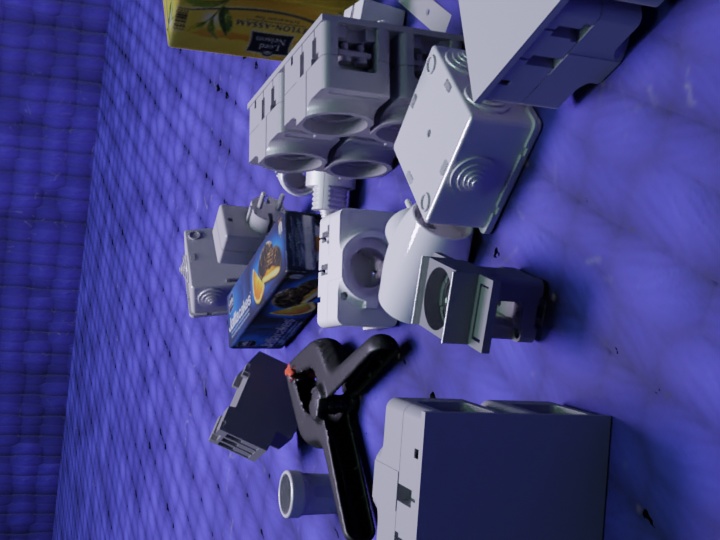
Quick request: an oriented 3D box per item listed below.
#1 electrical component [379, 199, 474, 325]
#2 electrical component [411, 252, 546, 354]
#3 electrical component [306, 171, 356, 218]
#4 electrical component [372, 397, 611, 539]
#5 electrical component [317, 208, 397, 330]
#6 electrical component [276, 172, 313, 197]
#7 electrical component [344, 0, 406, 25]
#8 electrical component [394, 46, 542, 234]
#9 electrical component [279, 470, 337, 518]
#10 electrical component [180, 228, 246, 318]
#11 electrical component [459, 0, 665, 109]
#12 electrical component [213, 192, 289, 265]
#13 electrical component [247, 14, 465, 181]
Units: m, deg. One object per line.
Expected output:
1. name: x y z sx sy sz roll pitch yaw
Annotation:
1. electrical component: 0.040 -0.017 0.743 0.079 0.044 0.077 -109 31 -46
2. electrical component: 0.070 0.019 0.631 0.081 0.064 0.042 -147 65 -66
3. electrical component: -0.025 -0.080 0.928 0.043 0.043 0.081 180 94 -69
4. electrical component: 0.063 0.163 0.564 0.060 0.105 0.186 -175 89 -69
5. electrical component: 0.000 0.000 0.838 0.056 0.050 0.089 165 108 -68
6. electrical component: -0.060 -0.092 1.030 0.046 0.040 0.040 -146 62 -73
7. electrical component: 0.007 -0.181 0.862 0.066 0.048 0.055 179 102 -69
8. electrical component: 0.064 -0.085 0.687 0.099 0.048 0.099 -109 31 -45
9. electrical component: -0.042 0.191 0.919 0.040 0.046 0.040 -176 90 -69
10. electrical component: -0.142 -0.001 1.146 0.048 0.100 0.099 98 163 -48
11. electrical component: 0.119 -0.174 0.544 0.186 0.060 0.105 132 137 -58
12. electrical component: -0.093 -0.046 1.044 0.047 0.083 0.075 -107 29 -44
13. electrical component: -0.009 -0.120 0.807 0.186 0.105 0.060 153 119 -66
